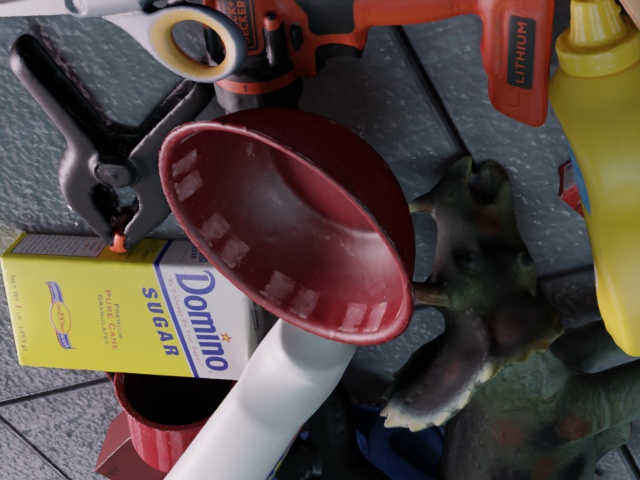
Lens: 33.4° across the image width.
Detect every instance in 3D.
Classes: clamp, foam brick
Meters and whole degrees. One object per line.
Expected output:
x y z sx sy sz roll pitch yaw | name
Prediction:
0.007 0.155 0.744 0.036 0.210 0.165 2 149 -42 | clamp
-0.117 -0.056 0.668 0.120 0.039 0.171 8 142 10 | clamp
-0.144 0.168 0.890 0.053 0.051 0.078 32 132 -18 | foam brick

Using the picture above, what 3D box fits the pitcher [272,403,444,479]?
-0.008 0.228 0.865 0.243 0.149 0.144 -21 158 34 | pitcher

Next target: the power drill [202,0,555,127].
0.029 -0.104 0.572 0.188 0.057 0.184 3 135 9 | power drill

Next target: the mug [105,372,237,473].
-0.117 0.121 0.816 0.117 0.093 0.081 24 143 16 | mug

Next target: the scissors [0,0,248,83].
-0.114 -0.115 0.578 0.202 0.016 0.096 -12 115 42 | scissors

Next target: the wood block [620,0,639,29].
0.204 -0.116 0.499 0.091 0.090 0.206 -26 124 31 | wood block

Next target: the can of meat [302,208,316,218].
-0.004 0.001 0.687 0.102 0.057 0.083 -25 127 33 | can of meat

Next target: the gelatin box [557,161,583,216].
0.196 -0.034 0.626 0.073 0.030 0.089 37 130 -22 | gelatin box

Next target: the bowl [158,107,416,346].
-0.007 -0.017 0.574 0.162 0.055 0.162 28 150 18 | bowl

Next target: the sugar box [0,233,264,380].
-0.130 0.047 0.755 0.176 0.048 0.093 3 117 12 | sugar box

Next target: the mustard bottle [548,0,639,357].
0.156 -0.039 0.546 0.058 0.096 0.191 -9 125 21 | mustard bottle

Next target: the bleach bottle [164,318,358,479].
-0.044 0.125 0.697 0.068 0.102 0.251 35 124 5 | bleach bottle
